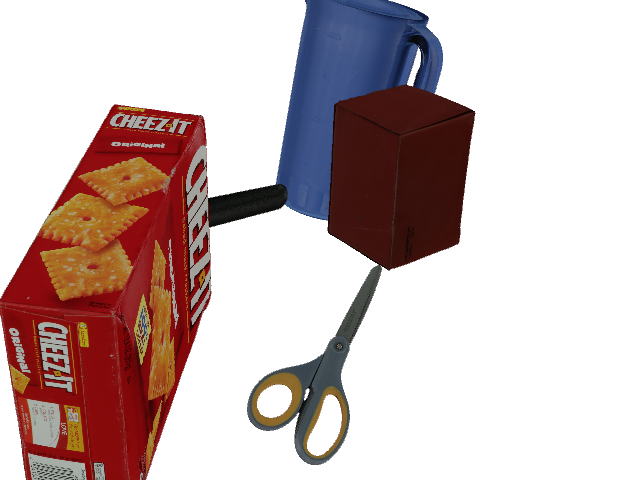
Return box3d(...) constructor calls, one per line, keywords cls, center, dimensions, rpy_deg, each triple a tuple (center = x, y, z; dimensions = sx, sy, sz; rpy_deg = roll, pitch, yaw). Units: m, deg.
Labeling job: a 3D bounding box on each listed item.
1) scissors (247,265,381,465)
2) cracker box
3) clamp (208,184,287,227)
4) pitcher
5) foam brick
box3d(cls="scissors", center=(-0.005, 0.097, 0.928), dimensions=(0.096, 0.201, 0.016), rpy_deg=(13, -33, -4))
box3d(cls="cracker box", center=(-0.122, 0.039, 0.664), dimensions=(0.072, 0.164, 0.213), rpy_deg=(7, 36, 5))
box3d(cls="clamp", center=(-0.153, -0.029, 1.037), dimensions=(0.165, 0.036, 0.209), rpy_deg=(25, 41, 22))
box3d(cls="pitcher", center=(0.034, -0.145, 1.168), dimensions=(0.145, 0.243, 0.149), rpy_deg=(10, 20, -9))
box3d(cls="foam brick", center=(0.040, -0.034, 0.550), dimensions=(0.052, 0.078, 0.051), rpy_deg=(-19, 36, -34))
